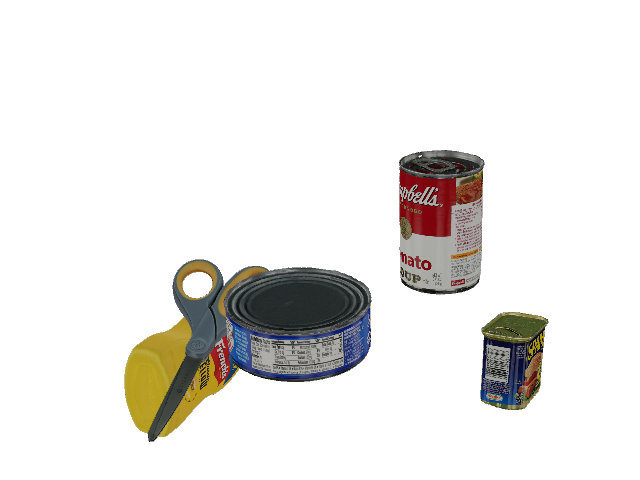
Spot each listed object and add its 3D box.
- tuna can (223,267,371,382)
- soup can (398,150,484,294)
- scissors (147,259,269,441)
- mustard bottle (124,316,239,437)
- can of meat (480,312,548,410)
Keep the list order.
[{"bbox_3d":[-0.013,0.048,0.623,0.086,0.034,0.086,-2,23,1],"label":"tuna can"},{"bbox_3d":[0.098,-0.016,0.867,0.068,0.102,0.068,-1,21,0],"label":"soup can"},{"bbox_3d":[-0.112,0.077,0.876,0.096,0.016,0.201,25,45,21],"label":"scissors"},{"bbox_3d":[-0.122,0.117,1.095,0.058,0.096,0.191,9,23,26],"label":"mustard bottle"},{"bbox_3d":[0.215,0.134,1.193,0.058,0.084,0.102,8,13,25],"label":"can of meat"}]
